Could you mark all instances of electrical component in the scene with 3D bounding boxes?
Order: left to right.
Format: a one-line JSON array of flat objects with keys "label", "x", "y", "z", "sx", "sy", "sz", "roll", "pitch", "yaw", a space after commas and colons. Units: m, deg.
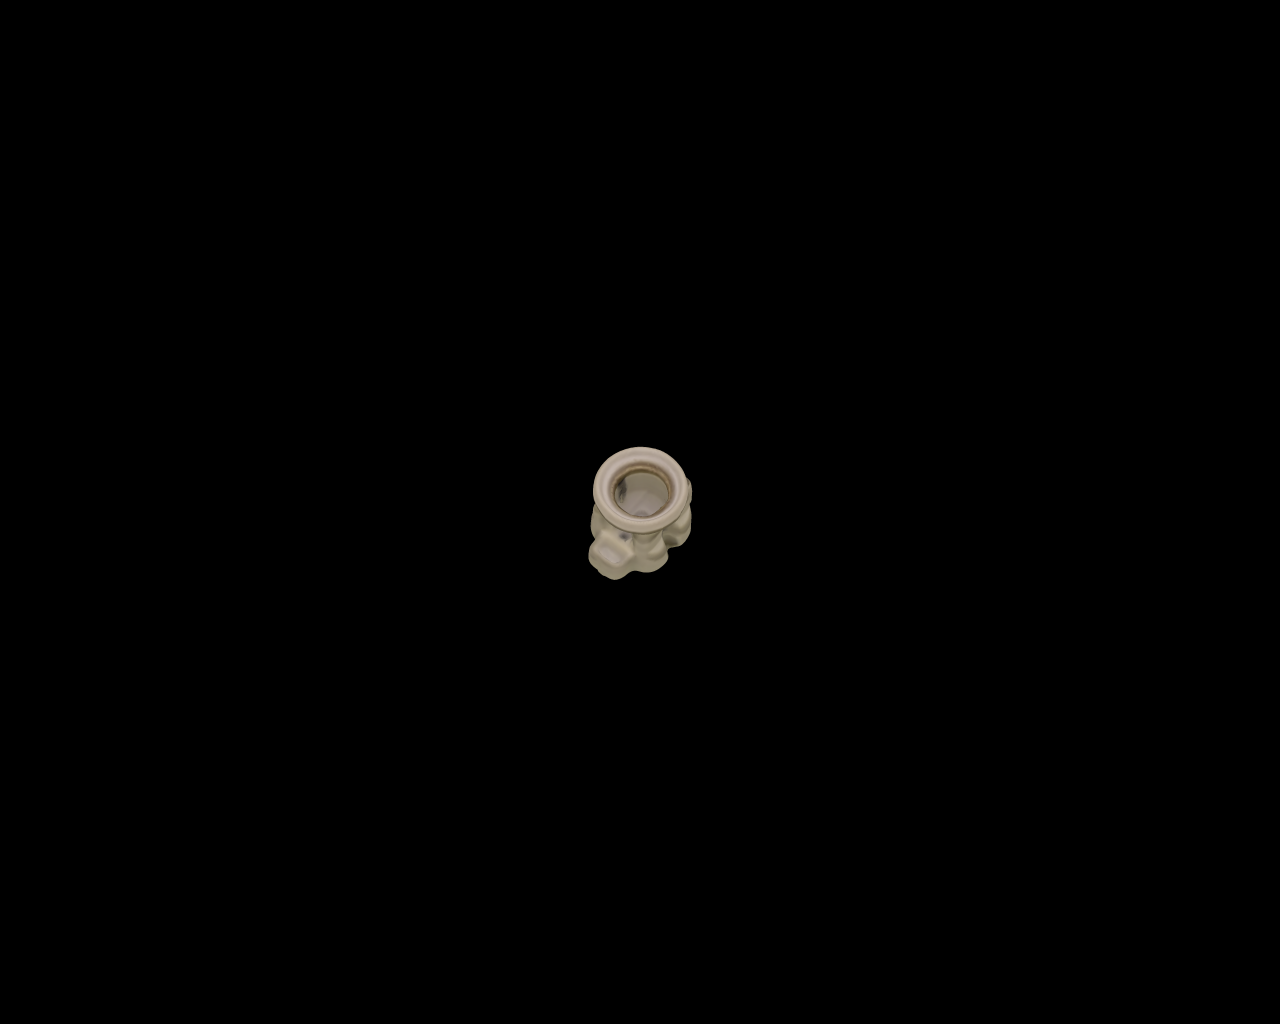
[{"label": "electrical component", "x": 0.001, "y": -0.003, "z": 0.650, "sx": 0.058, "sy": 0.078, "sz": 0.056, "roll": 36, "pitch": -24, "yaw": 18}]
